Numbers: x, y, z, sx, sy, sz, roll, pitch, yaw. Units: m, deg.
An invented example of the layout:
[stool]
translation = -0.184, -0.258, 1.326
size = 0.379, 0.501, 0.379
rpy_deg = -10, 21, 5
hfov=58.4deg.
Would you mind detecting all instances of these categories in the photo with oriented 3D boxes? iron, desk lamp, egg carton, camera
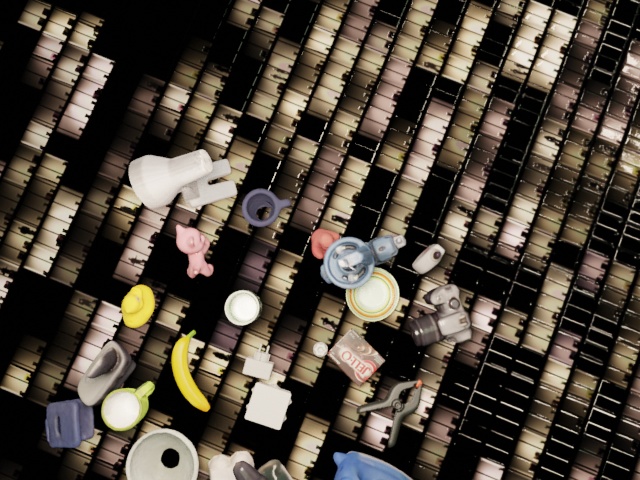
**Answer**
[iron]
translation = 0.142, 0.579, 1.304
size = 0.258, 0.141, 0.119
rpy_deg = 17, 84, 1
[desk lamp]
translation = -0.316, -0.147, 1.340
size = 0.203, 0.213, 0.118
rpy_deg = -17, 84, -2
[egg carton]
translation = -0.201, 0.573, 1.336
size = 0.107, 0.069, 0.150
rpy_deg = -9, 84, -1
[camera]
translation = 0.281, 0.190, 1.368
size = 0.137, 0.101, 0.143
rpy_deg = -19, 84, -2

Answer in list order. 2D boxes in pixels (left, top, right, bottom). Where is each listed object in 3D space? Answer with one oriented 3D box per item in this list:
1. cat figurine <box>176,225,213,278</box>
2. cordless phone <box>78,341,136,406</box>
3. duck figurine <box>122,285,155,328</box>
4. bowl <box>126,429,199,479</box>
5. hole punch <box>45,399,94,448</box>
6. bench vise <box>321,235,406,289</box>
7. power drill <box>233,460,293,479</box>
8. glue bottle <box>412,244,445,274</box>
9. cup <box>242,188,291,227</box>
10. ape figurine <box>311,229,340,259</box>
[cat figurine]
translation = -0.304, 0.025, 1.370
size = 0.067, 0.117, 0.128
rpy_deg = -11, 84, -1
[cordless phone]
translation = -0.509, 0.310, 1.303
size = 0.094, 0.185, 0.148
rpy_deg = 32, 84, 3
[duck figurine]
translation = -0.444, 0.159, 1.370
size = 0.077, 0.086, 0.105
rpy_deg = 14, 84, 1
[bowl]
translation = -0.359, 0.522, 1.337
size = 0.167, 0.074, 0.167
rpy_deg = 0, 84, -1
[hole punch]
translation = -0.592, 0.431, 1.336
size = 0.101, 0.091, 0.109
rpy_deg = -7, 84, -1
[bench vise]
translation = 0.095, 0.028, 1.323
size = 0.207, 0.219, 0.121
rpy_deg = -41, 85, -4
[power drill]
translation = -0.108, 0.566, 1.268
size = 0.075, 0.208, 0.229
rpy_deg = -38, 85, -4
[glue bottle]
translation = 0.263, 0.040, 1.347
size = 0.037, 0.173, 0.078
rpy_deg = 40, 85, 4
[cup]
translation = -0.127, -0.075, 1.394
size = 0.118, 0.095, 0.092
rpy_deg = -12, 84, -2
[ape figurine]
translation = 0.013, 0.005, 1.389
size = 0.078, 0.092, 0.076
rpy_deg = -26, 84, -3
